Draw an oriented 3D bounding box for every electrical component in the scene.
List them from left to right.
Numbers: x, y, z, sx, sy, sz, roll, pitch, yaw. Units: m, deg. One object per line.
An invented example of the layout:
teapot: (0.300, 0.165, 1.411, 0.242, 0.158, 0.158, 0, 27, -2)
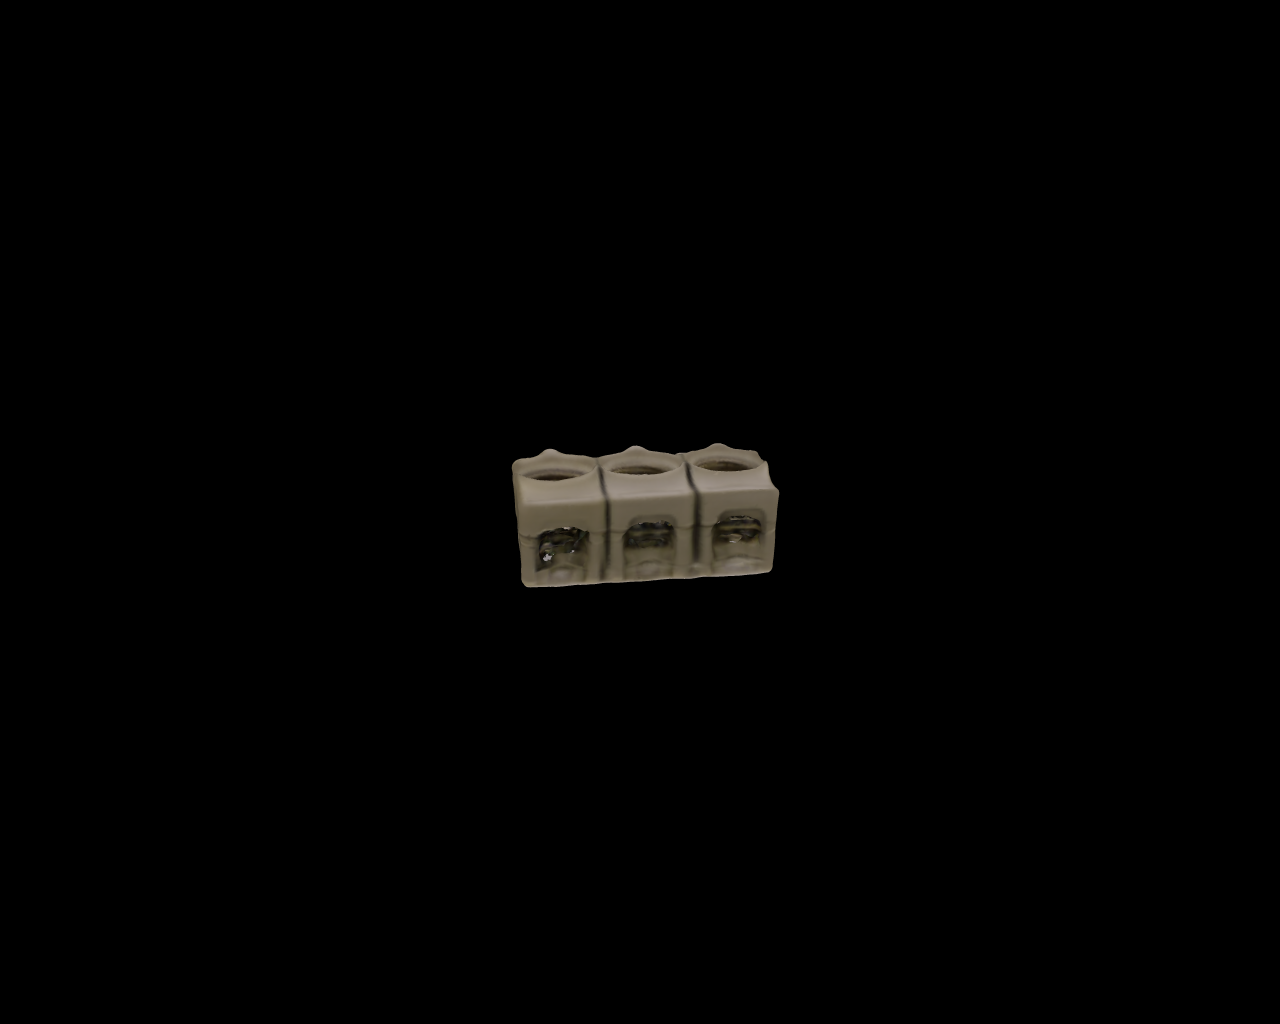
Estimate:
electrical component: (0.001, -0.003, 0.650, 0.150, 0.061, 0.089, -3, 20, -7)
